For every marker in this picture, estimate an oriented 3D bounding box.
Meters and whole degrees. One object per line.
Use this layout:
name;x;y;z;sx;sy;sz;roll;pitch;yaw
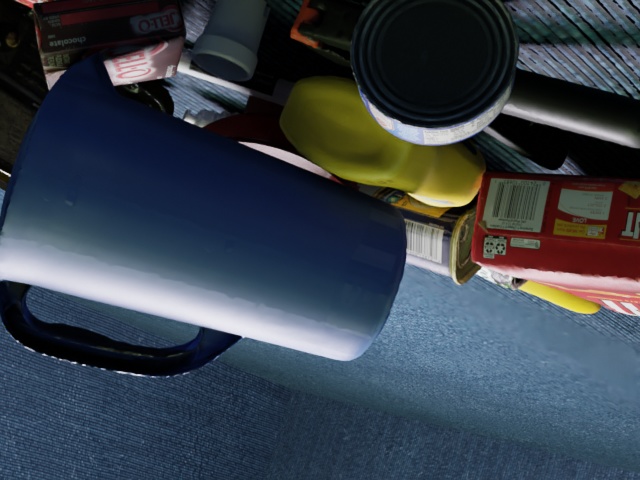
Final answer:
marker;-0.075;-0.123;0.778;0.121;0.020;0.020;18;168;1

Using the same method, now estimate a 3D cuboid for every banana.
banana;0.198;0.031;1.029;0.197;0.037;0.070;21;-178;-11

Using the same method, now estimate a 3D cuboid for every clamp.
clamp;0.086;-0.093;0.623;0.210;0.036;0.165;23;176;-12

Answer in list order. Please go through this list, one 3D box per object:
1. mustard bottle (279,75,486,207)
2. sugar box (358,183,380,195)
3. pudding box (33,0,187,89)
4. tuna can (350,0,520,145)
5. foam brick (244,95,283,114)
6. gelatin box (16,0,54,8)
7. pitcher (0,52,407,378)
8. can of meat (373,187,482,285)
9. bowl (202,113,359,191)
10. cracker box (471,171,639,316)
mustard bottle;0.059;-0.059;0.720;0.096;0.058;0.191;26;-173;30
sugar box;-0.006;0.001;0.895;0.093;0.176;0.048;13;125;24
pudding box;-0.137;-0.129;0.698;0.090;0.039;0.113;-10;179;-11
tuna can;0.060;-0.094;0.558;0.086;0.086;0.033;16;169;12
foam brick;-0.036;-0.082;0.830;0.053;0.051;0.078;17;169;-4
gelatin box;-0.186;-0.174;0.686;0.089;0.030;0.073;23;167;-20
pitcher;-0.077;0.004;0.673;0.242;0.145;0.149;18;143;-13
can of meat;0.093;-0.017;0.819;0.084;0.057;0.101;18;-146;31
bowl;-0.038;-0.041;0.768;0.162;0.055;0.162;10;147;6
cracker box;0.229;0.012;0.730;0.164;0.072;0.213;6;173;41
